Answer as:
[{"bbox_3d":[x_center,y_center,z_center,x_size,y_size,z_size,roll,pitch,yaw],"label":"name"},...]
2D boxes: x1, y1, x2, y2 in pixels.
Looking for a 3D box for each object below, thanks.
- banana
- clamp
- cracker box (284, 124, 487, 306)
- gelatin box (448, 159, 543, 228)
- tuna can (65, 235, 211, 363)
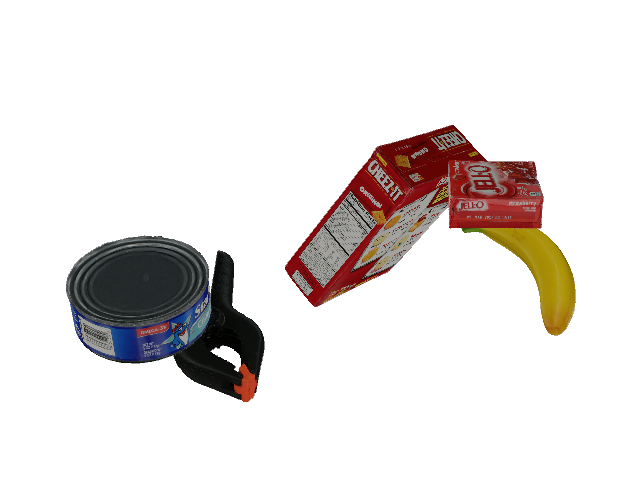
[{"bbox_3d":[0.221,0.027,1.111,0.069,0.037,0.198,-31,38,-2],"label":"banana"},{"bbox_3d":[-0.095,0.071,0.945,0.120,0.039,0.172,-31,53,-25],"label":"clamp"},{"bbox_3d":[0.073,-0.031,1.247,0.163,0.072,0.214,-22,-24,-49],"label":"cracker box"},{"bbox_3d":[0.141,-0.039,0.873,0.073,0.030,0.089,1,24,6],"label":"gelatin box"},{"bbox_3d":[-0.109,0.035,0.651,0.086,0.034,0.086,-1,36,0],"label":"tuna can"}]
